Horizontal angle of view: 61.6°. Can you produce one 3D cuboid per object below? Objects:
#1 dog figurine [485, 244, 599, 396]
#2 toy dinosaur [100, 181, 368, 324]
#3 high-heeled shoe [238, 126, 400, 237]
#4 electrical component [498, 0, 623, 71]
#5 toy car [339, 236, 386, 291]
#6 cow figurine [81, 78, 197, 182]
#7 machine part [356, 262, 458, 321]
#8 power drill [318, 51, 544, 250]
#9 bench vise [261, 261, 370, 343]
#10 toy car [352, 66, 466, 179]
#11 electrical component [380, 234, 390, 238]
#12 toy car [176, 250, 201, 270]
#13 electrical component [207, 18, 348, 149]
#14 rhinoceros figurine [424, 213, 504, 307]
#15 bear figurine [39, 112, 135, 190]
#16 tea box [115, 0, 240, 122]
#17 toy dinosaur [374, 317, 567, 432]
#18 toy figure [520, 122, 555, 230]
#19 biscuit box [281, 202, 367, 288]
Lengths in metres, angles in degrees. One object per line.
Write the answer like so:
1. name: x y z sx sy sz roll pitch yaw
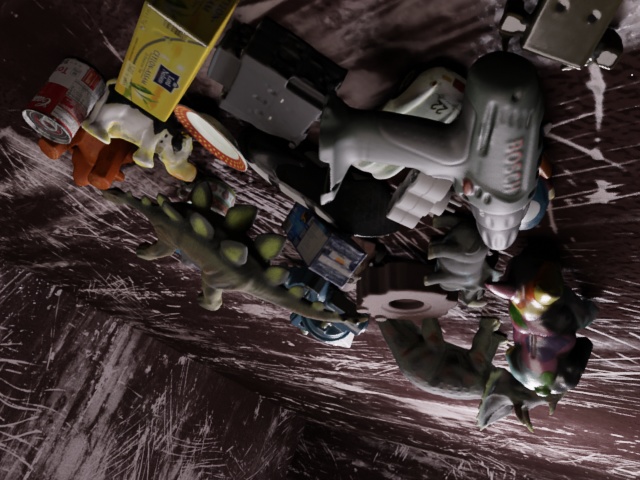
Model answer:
1. dog figurine: 0.300 0.112 0.745 0.109 0.191 0.219 9 169 41
2. toy dinosaur: -0.148 0.029 0.870 0.471 0.105 0.198 31 141 -2
3. high-heeled shoe: -0.002 -0.076 0.745 0.248 0.086 0.145 33 176 -41
4. electrical component: 0.187 -0.169 0.417 0.102 0.045 0.078 16 127 8
5. toy car: 0.058 0.047 0.957 0.089 0.053 0.202 24 157 4
6. cow figurine: -0.239 -0.153 0.768 0.167 0.098 0.068 28 -179 -33
7. machine part: 0.147 0.092 0.914 0.179 0.056 0.179 2 155 1
8. power drill: 0.102 -0.067 0.513 0.207 0.086 0.231 9 145 11
9. bench vise: -0.018 0.142 1.132 0.224 0.129 0.240 24 148 -7
10. toy car: 0.087 -0.119 0.584 0.073 0.056 0.202 30 154 -16
11. electrical component: 0.061 -0.029 0.812 0.094 0.021 0.063 25 173 -3
12. toy car: -0.191 0.010 1.029 0.161 0.103 0.109 33 131 -8
13. electrical component: -0.055 -0.173 0.595 0.134 0.058 0.115 28 153 -13
14. rhinoceros figurine: 0.210 0.032 0.781 0.112 0.073 0.190 2 149 17
15. bear figurine: -0.377 -0.131 0.877 0.120 0.132 0.196 37 147 -17
16. tea box: -0.148 -0.207 0.557 0.068 0.098 0.170 32 156 -18
17. toy dinosaur: 0.230 0.223 1.000 0.405 0.192 0.131 15 153 13
18. toy figure: 0.219 -0.069 0.578 0.064 0.058 0.154 -24 142 5
19. biscuit box: -0.002 -0.002 0.781 0.062 0.059 0.203 32 -172 -22
